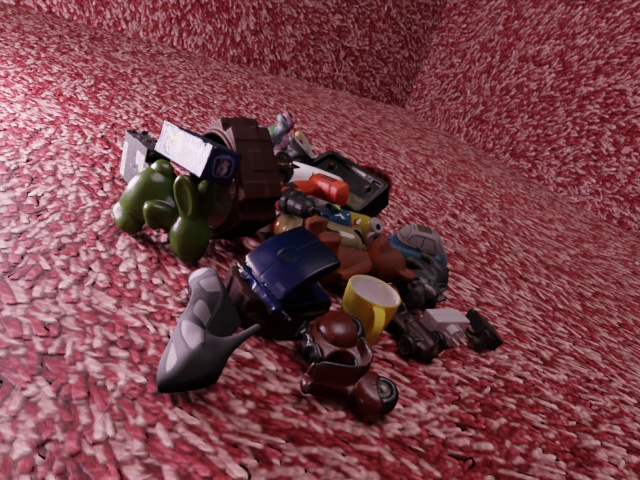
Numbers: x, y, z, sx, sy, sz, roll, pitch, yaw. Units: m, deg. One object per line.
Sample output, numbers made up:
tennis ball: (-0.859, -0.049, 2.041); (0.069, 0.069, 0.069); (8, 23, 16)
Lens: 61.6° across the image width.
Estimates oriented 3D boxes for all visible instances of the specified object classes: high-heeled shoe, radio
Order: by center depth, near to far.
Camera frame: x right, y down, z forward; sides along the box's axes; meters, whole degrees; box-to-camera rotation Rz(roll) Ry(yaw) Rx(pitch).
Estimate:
high-heeled shoe: (-0.178, 0.117, 0.727); (0.145, 0.086, 0.249); (-28, 26, -22)
radio: (0.060, -0.134, 1.374); (0.131, 0.073, 0.230); (-37, 55, -23)

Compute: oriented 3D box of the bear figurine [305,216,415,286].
bear figurine: (0.077, 0.025, 1.004); (0.196, 0.131, 0.120); (-5, 26, -13)

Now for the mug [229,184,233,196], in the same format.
mug: (-0.198, -0.128, 1.177); (0.081, 0.109, 0.107); (-11, 24, -43)

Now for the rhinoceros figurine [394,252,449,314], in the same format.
rhinoceros figurine: (0.208, 0.090, 1.088); (0.112, 0.073, 0.190); (40, 25, 14)

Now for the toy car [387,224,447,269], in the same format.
toy car: (0.222, 0.016, 1.214); (0.162, 0.102, 0.109); (22, 22, -2)

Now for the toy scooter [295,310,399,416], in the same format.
toy scooter: (0.017, 0.167, 0.743); (0.135, 0.075, 0.184); (5, 32, -31)

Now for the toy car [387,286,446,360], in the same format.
toy car: (0.137, 0.134, 0.945); (0.089, 0.053, 0.202); (1, 31, -35)

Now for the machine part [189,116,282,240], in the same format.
machine part: (-0.164, -0.110, 0.995); (0.087, 0.201, 0.201); (-6, -10, -36)

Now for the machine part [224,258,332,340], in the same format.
machine part: (-0.068, 0.089, 0.863); (0.179, 0.056, 0.179); (17, 25, -8)

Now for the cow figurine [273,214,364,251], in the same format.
cow figurine: (-0.002, -0.003, 1.095); (0.195, 0.085, 0.127); (16, 17, -14)

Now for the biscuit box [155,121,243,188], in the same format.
biscuit box: (-0.212, -0.149, 0.920); (0.062, 0.059, 0.203); (17, 9, -42)

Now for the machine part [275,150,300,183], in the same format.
machine part: (-0.147, -0.161, 1.230); (0.243, 0.079, 0.079); (-1, 8, 35)

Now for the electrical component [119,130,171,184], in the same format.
electrical component: (-0.342, -0.141, 1.062); (0.058, 0.114, 0.134); (-8, 36, -42)

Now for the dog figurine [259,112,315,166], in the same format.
dog figurine: (-0.145, -0.223, 1.371); (0.191, 0.219, 0.108); (56, 20, -16)

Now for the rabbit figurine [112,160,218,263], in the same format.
rabbit figurine: (-0.241, -0.045, 0.924); (0.170, 0.159, 0.121); (46, 20, 17)

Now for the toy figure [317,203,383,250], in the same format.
toy figure: (0.060, -0.033, 1.213); (0.180, 0.082, 0.089); (10, 25, -18)

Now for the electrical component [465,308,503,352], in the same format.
electrical component: (0.300, 0.171, 1.018); (0.078, 0.045, 0.102); (42, 15, -28)

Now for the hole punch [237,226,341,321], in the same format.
hole punch: (-0.044, 0.045, 0.807); (0.116, 0.092, 0.142); (-9, 42, -40)
